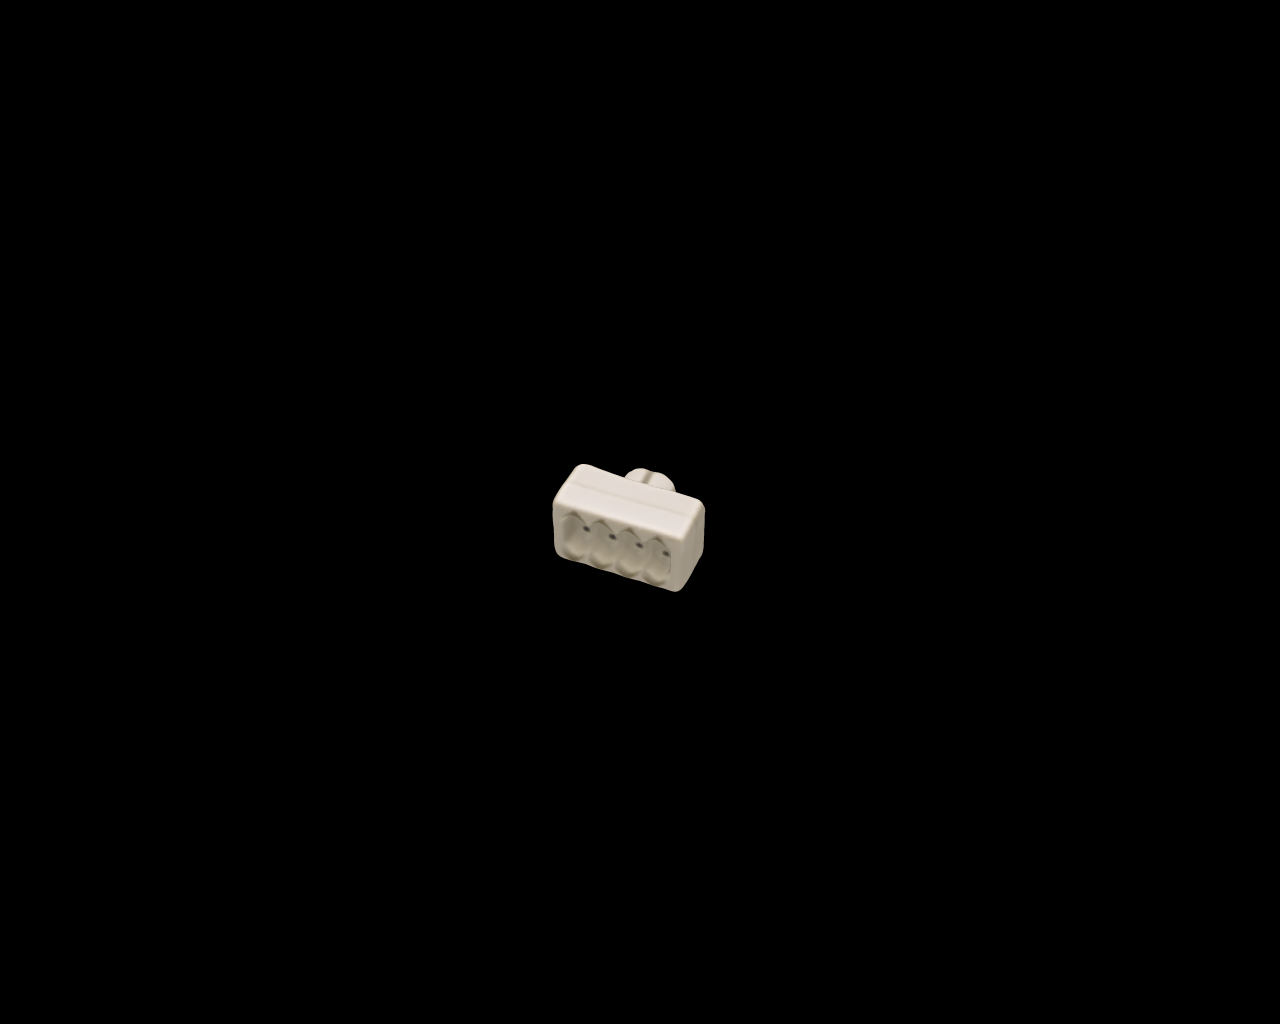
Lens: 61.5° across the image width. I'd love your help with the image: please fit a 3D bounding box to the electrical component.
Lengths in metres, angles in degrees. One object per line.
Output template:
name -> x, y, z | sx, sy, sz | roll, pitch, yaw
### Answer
electrical component -> 0.001, -0.003, 0.650 | 0.083, 0.047, 0.076 | 17, 48, 16
